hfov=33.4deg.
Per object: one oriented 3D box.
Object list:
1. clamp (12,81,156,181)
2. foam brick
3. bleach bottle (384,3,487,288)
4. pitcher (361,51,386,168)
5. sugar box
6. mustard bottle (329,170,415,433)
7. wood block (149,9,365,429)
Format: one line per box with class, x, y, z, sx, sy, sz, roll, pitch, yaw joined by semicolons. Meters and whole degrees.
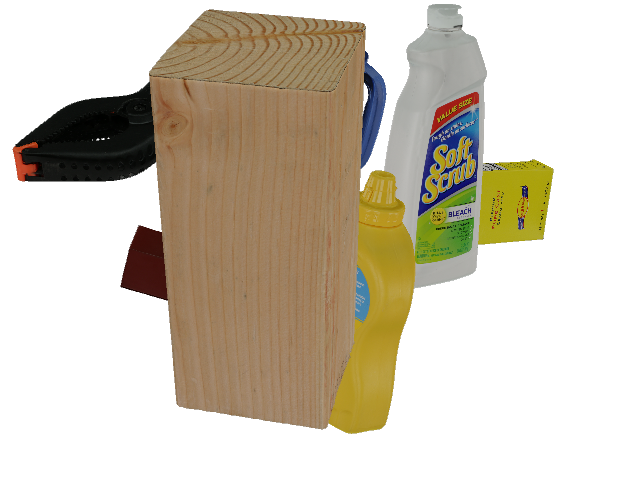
clamp;-0.127;-0.084;0.813;0.209;0.036;0.165;-27;44;-33
foam brick;-0.166;0.027;1.133;0.078;0.051;0.053;17;29;-4
bleach bottle;0.100;-0.086;0.973;0.102;0.251;0.068;-11;24;-26
pitcher;-0.016;-0.132;1.349;0.144;0.243;0.149;4;23;-16
sugar box;0.186;-0.043;1.254;0.176;0.093;0.048;-6;21;-26
mustard bottle;0.029;0.040;0.796;0.058;0.192;0.096;-3;25;-29
wood block;-0.030;-0.009;0.580;0.091;0.206;0.090;7;33;11
